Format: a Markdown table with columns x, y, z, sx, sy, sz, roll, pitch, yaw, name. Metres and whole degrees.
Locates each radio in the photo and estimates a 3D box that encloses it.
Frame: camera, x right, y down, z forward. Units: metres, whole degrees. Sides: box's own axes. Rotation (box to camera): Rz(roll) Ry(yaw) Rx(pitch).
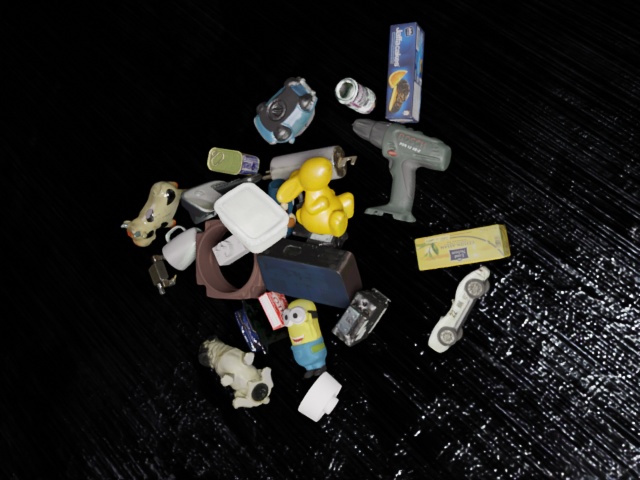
| x | y | z | sx | sy | sz | roll | pitch | yaw | name |
| --- | --- | --- | --- | --- | --- | --- | --- | --- | --- |
| -0.027 | 0.073 | 1.229 | 0.230 | 0.073 | 0.130 | 9 | 136 | 25 | radio |

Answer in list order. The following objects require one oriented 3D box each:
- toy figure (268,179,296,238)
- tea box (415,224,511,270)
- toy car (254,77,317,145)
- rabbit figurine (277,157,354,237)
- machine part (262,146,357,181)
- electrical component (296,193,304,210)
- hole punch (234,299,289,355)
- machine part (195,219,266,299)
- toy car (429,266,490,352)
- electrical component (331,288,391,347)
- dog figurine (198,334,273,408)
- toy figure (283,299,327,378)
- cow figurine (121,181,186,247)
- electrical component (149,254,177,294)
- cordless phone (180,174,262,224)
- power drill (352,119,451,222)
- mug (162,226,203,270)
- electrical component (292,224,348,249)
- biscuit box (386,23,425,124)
| x | y | z | sx | sy | sz | roll | pitch | yaw | name |
| --- | --- | --- | --- | --- | --- | --- | --- | --- | --- |
| -0.086 | -0.069 | 1.279 | 0.058 | 0.064 | 0.154 | -1 | 128 | 13 | toy figure |
| 0.290 | 0.015 | 1.092 | 0.170 | 0.098 | 0.068 | -12 | 85 | 28 | tea box |
| -0.068 | -0.296 | 1.261 | 0.161 | 0.103 | 0.109 | -45 | 67 | 15 | toy car |
| -0.007 | -0.110 | 1.189 | 0.163 | 0.122 | 0.173 | 13 | 135 | 25 | rabbit figurine |
| -0.028 | -0.171 | 1.258 | 0.243 | 0.079 | 0.079 | -7 | 88 | 27 | machine part |
| -0.023 | -0.076 | 1.287 | 0.063 | 0.021 | 0.094 | -23 | 80 | 25 | electrical component |
| -0.156 | 0.214 | 1.313 | 0.092 | 0.115 | 0.142 | -31 | 77 | 32 | hole punch |
| -0.214 | 0.046 | 1.351 | 0.202 | 0.087 | 0.200 | 0 | 91 | 28 | machine part |
| 0.289 | 0.142 | 1.107 | 0.056 | 0.073 | 0.201 | 31 | 104 | 22 | toy car |
| 0.088 | 0.168 | 1.175 | 0.058 | 0.134 | 0.115 | 36 | 104 | 21 | electrical component |
| -0.217 | 0.333 | 1.369 | 0.191 | 0.121 | 0.172 | 13 | 131 | 56 | dog figurine |
| -0.032 | 0.228 | 1.268 | 0.082 | 0.089 | 0.180 | -18 | 92 | 11 | toy figure |
| -0.446 | -0.067 | 1.441 | 0.086 | 0.127 | 0.194 | 36 | 104 | 25 | cow figurine |
| -0.436 | 0.090 | 1.487 | 0.078 | 0.045 | 0.102 | -45 | 67 | 50 | electrical component |
| -0.236 | -0.112 | 1.312 | 0.184 | 0.146 | 0.088 | -15 | 100 | 42 | cordless phone |
| 0.157 | -0.148 | 1.172 | 0.232 | 0.086 | 0.207 | 15 | 90 | 23 | power drill |
| -0.358 | 0.008 | 1.431 | 0.107 | 0.080 | 0.110 | -37 | 68 | 11 | mug |
| -0.003 | -0.004 | 1.247 | 0.119 | 0.047 | 0.075 | 7 | 58 | 24 | electrical component |
| 0.183 | -0.357 | 1.158 | 0.063 | 0.059 | 0.202 | 4 | 93 | 26 | biscuit box |
